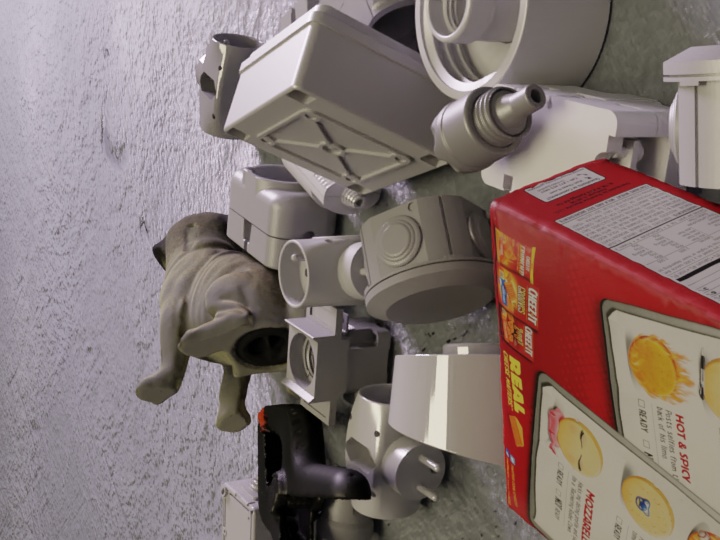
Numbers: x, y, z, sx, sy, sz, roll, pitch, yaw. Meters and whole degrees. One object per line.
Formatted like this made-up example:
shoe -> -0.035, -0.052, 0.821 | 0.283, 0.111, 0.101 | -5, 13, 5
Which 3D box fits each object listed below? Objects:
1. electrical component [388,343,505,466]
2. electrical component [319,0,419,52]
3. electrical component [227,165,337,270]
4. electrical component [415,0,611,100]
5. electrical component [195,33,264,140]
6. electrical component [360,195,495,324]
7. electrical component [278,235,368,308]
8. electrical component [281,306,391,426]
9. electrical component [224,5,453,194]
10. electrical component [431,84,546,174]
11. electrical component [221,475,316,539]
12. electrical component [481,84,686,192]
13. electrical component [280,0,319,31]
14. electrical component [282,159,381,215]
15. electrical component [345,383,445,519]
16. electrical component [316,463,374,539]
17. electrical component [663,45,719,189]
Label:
electrical component -> 0.064, 0.070, 0.556 | 0.099, 0.099, 0.064 | -9, 79, 60
electrical component -> 0.017, -0.165, 0.654 | 0.089, 0.050, 0.055 | -54, 47, 49
electrical component -> -0.059, -0.043, 0.799 | 0.095, 0.054, 0.059 | 34, 122, 54
electrical component -> 0.070, -0.136, 0.555 | 0.108, 0.060, 0.108 | 12, 104, 60
electrical component -> -0.112, -0.158, 0.891 | 0.079, 0.043, 0.077 | 45, 131, 50
electrical component -> 0.040, -0.004, 0.606 | 0.080, 0.080, 0.051 | -42, 52, 54
electrical component -> 0.000, 0.000, 0.677 | 0.079, 0.077, 0.044 | 0, 93, 60
electrical component -> -0.015, 0.058, 0.724 | 0.042, 0.064, 0.081 | 27, 117, 55
electrical component -> -0.010, -0.097, 0.643 | 0.109, 0.109, 0.056 | -14, 57, 60
electrical component -> 0.061, -0.068, 0.489 | 0.061, 0.035, 0.035 | -25, 71, 56
electrical component -> -0.070, 0.203, 0.841 | 0.062, 0.061, 0.096 | 20, 110, 59
electrical component -> 0.107, -0.056, 0.502 | 0.089, 0.056, 0.050 | 30, 120, 56
electrical component -> -0.029, -0.153, 0.743 | 0.066, 0.048, 0.055 | -24, 65, 59
electrical component -> -0.018, -0.065, 0.735 | 0.081, 0.043, 0.043 | 50, 134, 46
electrical component -> 0.027, 0.120, 0.678 | 0.079, 0.043, 0.077 | 23, 113, 57
electrical component -> -0.008, 0.162, 0.751 | 0.040, 0.040, 0.046 | 22, 107, 58
electrical component -> 0.154, -0.059, 0.397 | 0.080, 0.080, 0.051 | 14, 110, 59
